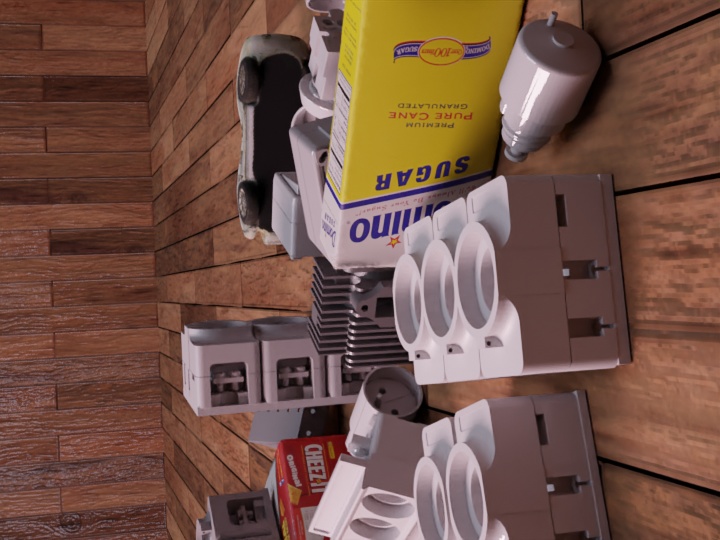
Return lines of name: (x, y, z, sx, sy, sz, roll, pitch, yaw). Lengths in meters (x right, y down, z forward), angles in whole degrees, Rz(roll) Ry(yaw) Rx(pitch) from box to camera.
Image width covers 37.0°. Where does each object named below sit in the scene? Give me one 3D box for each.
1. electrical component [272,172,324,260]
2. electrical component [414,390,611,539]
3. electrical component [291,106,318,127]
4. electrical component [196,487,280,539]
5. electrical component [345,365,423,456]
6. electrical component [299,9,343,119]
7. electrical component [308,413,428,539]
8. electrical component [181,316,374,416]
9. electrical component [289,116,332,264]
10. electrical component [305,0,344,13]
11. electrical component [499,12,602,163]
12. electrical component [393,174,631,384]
electrical component: (-0.038, -0.054, 0.916, 0.096, 0.062, 0.061, -128, 39, -64)
electrical component: (0.079, 0.164, 0.542, 0.105, 0.060, 0.186, 132, 134, -68)
electrical component: (-0.001, -0.094, 0.779, 0.079, 0.077, 0.044, 49, 123, 3)
electrical component: (-0.097, 0.271, 0.903, 0.150, 0.062, 0.089, -112, 24, -50)
electrical component: (0.015, 0.109, 0.786, 0.081, 0.043, 0.043, 107, 155, -50)
electrical component: (-0.014, -0.133, 0.718, 0.066, 0.048, 0.055, -109, 25, -44)
electrical component: (0.015, 0.155, 0.753, 0.121, 0.079, 0.063, 110, 175, -53)
electrical component: (-0.061, 0.071, 0.854, 0.089, 0.150, 0.061, -166, 73, -73)
electrical component: (-0.006, -0.062, 0.684, 0.061, 0.062, 0.096, -132, 29, -58)
electrical component: (-0.029, -0.250, 0.887, 0.079, 0.044, 0.077, 151, 115, -72)
electrical component: (0.086, -0.083, 0.516, 0.078, 0.040, 0.040, 107, 155, -49)
electrical component: (0.069, 0.010, 0.550, 0.150, 0.062, 0.089, 153, 113, -73)
